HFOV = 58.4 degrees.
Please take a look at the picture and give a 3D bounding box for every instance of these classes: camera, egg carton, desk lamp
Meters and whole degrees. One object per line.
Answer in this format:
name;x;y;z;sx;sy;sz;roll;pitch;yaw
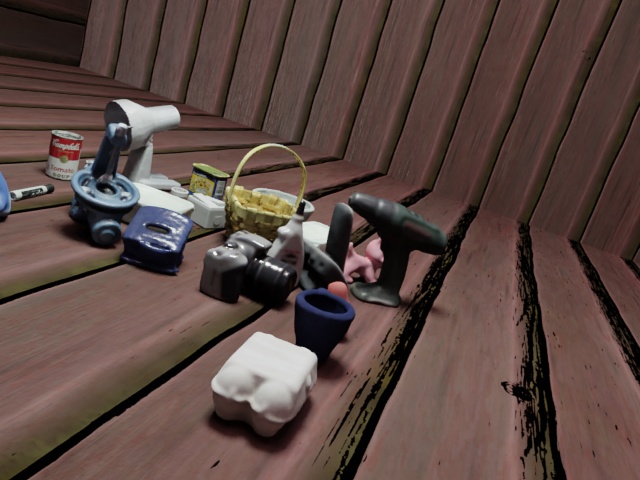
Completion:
camera;-0.116;0.050;1.005;0.136;0.101;0.143;22;16;16
egg carton;-0.064;0.173;0.704;0.107;0.069;0.150;20;16;9
desk lamp;-0.438;-0.239;1.432;0.117;0.213;0.204;28;19;32

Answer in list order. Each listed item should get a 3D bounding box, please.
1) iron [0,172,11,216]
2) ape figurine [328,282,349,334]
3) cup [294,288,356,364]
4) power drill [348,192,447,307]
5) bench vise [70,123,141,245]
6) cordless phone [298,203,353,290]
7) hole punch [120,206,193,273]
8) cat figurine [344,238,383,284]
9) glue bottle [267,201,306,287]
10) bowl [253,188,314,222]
iron;-0.616;-0.136;1.030;0.119;0.141;0.257;8;19;-31
ape figurine;0.023;0.112;0.960;0.078;0.092;0.076;5;20;-36
cup;-0.004;0.130;0.867;0.092;0.095;0.117;15;16;-9
power drill;0.137;0.024;1.165;0.230;0.208;0.075;12;17;-19
bench vise;-0.412;-0.124;1.061;0.206;0.220;0.122;28;19;33
cordless phone;0.010;0.004;1.140;0.094;0.185;0.147;4;21;-39
hole punch;-0.288;-0.003;1.020;0.108;0.091;0.101;16;16;-4
cat figurine;0.108;0.037;1.257;0.128;0.118;0.067;10;17;-25
glue bottle;-0.057;0.006;1.083;0.078;0.173;0.037;6;20;-36
bowl;-0.103;-0.073;1.481;0.167;0.075;0.167;16;16;-4
